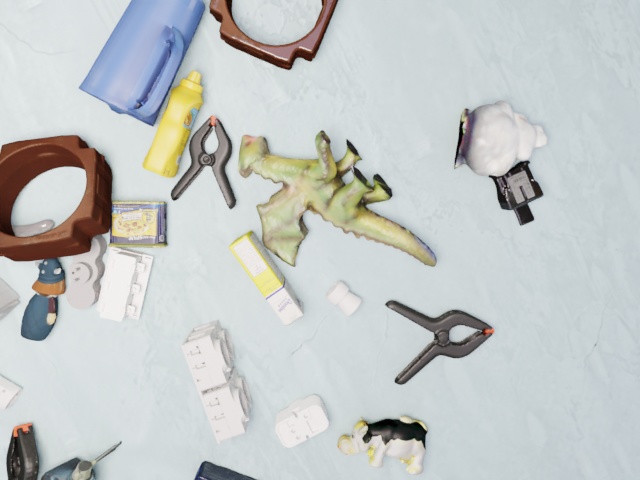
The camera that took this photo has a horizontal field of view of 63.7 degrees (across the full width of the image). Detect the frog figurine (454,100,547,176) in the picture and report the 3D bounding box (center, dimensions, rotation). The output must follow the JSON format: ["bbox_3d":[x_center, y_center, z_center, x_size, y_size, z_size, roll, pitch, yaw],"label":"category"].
[{"bbox_3d":[0.334,-0.181,0.935,0.159,0.121,0.139,7,76,8],"label":"frog figurine"}]

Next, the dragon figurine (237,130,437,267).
[{"bbox_3d":[0.003,-0.048,0.952,0.240,0.123,0.409,-38,93,18],"label":"dragon figurine"}]

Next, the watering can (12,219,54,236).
[{"bbox_3d":[-0.678,0.003,0.908,0.350,0.103,0.224,-38,94,-14],"label":"watering can"}]
